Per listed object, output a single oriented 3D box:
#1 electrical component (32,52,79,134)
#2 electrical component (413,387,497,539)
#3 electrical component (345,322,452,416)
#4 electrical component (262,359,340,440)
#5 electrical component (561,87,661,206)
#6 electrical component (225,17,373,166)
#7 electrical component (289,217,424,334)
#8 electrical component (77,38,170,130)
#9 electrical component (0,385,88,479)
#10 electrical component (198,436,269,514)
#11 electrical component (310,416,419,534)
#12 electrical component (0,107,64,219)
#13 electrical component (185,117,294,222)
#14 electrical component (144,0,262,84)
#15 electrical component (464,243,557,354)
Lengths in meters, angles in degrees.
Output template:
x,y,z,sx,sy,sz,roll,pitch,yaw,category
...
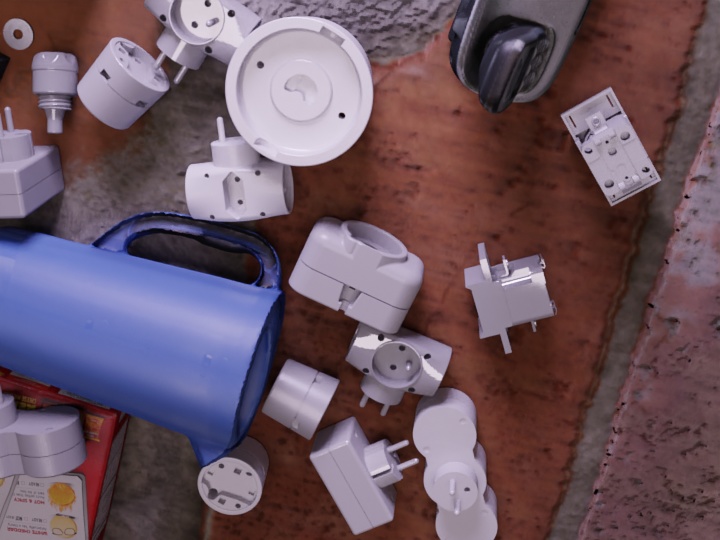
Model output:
x,y,z,sx,sy,sz,roll,pitch,yaw,category
-0.236,-0.136,0.833,0.035,0.035,0.061,2,94,6,electrical component
0.079,0.174,0.891,0.052,0.073,0.138,-11,108,10,electrical component
0.025,0.084,0.881,0.077,0.044,0.079,23,111,-2,electrical component
-0.050,0.106,0.893,0.047,0.055,0.055,27,110,1,electrical component
0.186,-0.087,0.792,0.042,0.063,0.081,-29,104,16,electrical component
-0.041,-0.137,0.802,0.108,0.060,0.108,2,110,6,electrical component
0.000,0.000,0.849,0.095,0.053,0.059,25,110,-3,electrical component
-0.182,-0.141,0.821,0.055,0.055,0.047,44,112,-9,electrical component
-0.289,0.121,0.848,0.138,0.052,0.073,-4,108,8,electrical component
-0.107,0.174,0.927,0.055,0.047,0.055,2,109,6,electrical component
0.012,0.167,0.910,0.076,0.047,0.083,-25,104,13,electrical component
-0.272,-0.087,0.834,0.047,0.083,0.075,-1,109,7,electrical component
-0.095,-0.080,0.837,0.077,0.043,0.079,-3,108,8,electrical component
-0.127,-0.177,0.806,0.077,0.044,0.079,34,110,-6,electrical component
0.119,0.019,0.849,0.064,0.042,0.081,-15,108,8,electrical component
